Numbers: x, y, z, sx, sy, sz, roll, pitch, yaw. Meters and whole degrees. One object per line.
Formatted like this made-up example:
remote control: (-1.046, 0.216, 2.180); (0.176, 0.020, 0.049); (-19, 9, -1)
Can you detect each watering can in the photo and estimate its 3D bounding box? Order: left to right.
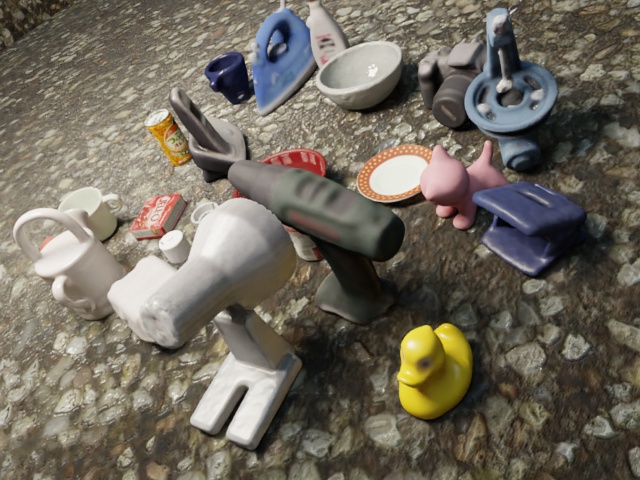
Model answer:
watering can: (-0.385, 0.023, 0.882); (0.101, 0.195, 0.172); (-34, 41, -9)

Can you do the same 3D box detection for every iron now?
iron: (-0.094, -0.394, 1.208); (0.118, 0.142, 0.258); (1, 48, 29)

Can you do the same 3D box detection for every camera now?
camera: (0.217, -0.254, 0.930); (0.142, 0.101, 0.137); (10, 52, 35)

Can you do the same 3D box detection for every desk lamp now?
desk lamp: (-0.100, 0.090, 0.647); (0.117, 0.214, 0.203); (6, 50, 32)

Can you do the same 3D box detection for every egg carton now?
egg carton: (-0.240, 0.087, 0.835); (0.149, 0.070, 0.107); (25, 62, 42)

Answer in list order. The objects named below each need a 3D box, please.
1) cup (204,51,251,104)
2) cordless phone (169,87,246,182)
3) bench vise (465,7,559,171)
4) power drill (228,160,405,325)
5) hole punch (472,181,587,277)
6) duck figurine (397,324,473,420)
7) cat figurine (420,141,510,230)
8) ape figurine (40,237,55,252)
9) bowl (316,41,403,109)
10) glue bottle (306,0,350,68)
cup: (-0.194, -0.335, 1.235); (0.091, 0.095, 0.118); (-4, 46, 25)
cordless phone: (-0.212, -0.214, 1.047); (0.094, 0.185, 0.147); (-23, 41, 4)
bench vise: (0.246, -0.231, 0.798); (0.121, 0.220, 0.207); (-23, 41, 4)
power drill: (0.006, 0.002, 0.687); (0.228, 0.209, 0.076); (16, 56, 38)
hole punch: (0.250, -0.031, 0.685); (0.101, 0.091, 0.108); (-35, 41, -10)
duck figurine: (0.114, 0.123, 0.599); (0.077, 0.086, 0.105); (15, 55, 38)
cat figurine: (0.183, -0.080, 0.751); (0.128, 0.118, 0.067); (-35, 41, -9)
ape figurine: (-0.441, 0.031, 0.981); (0.076, 0.092, 0.077); (-36, 41, -11)
bowl: (0.081, -0.294, 1.062); (0.167, 0.075, 0.167); (-15, 42, 14)
glue bottle: (0.007, -0.436, 1.174); (0.078, 0.174, 0.037); (-9, 44, 19)
